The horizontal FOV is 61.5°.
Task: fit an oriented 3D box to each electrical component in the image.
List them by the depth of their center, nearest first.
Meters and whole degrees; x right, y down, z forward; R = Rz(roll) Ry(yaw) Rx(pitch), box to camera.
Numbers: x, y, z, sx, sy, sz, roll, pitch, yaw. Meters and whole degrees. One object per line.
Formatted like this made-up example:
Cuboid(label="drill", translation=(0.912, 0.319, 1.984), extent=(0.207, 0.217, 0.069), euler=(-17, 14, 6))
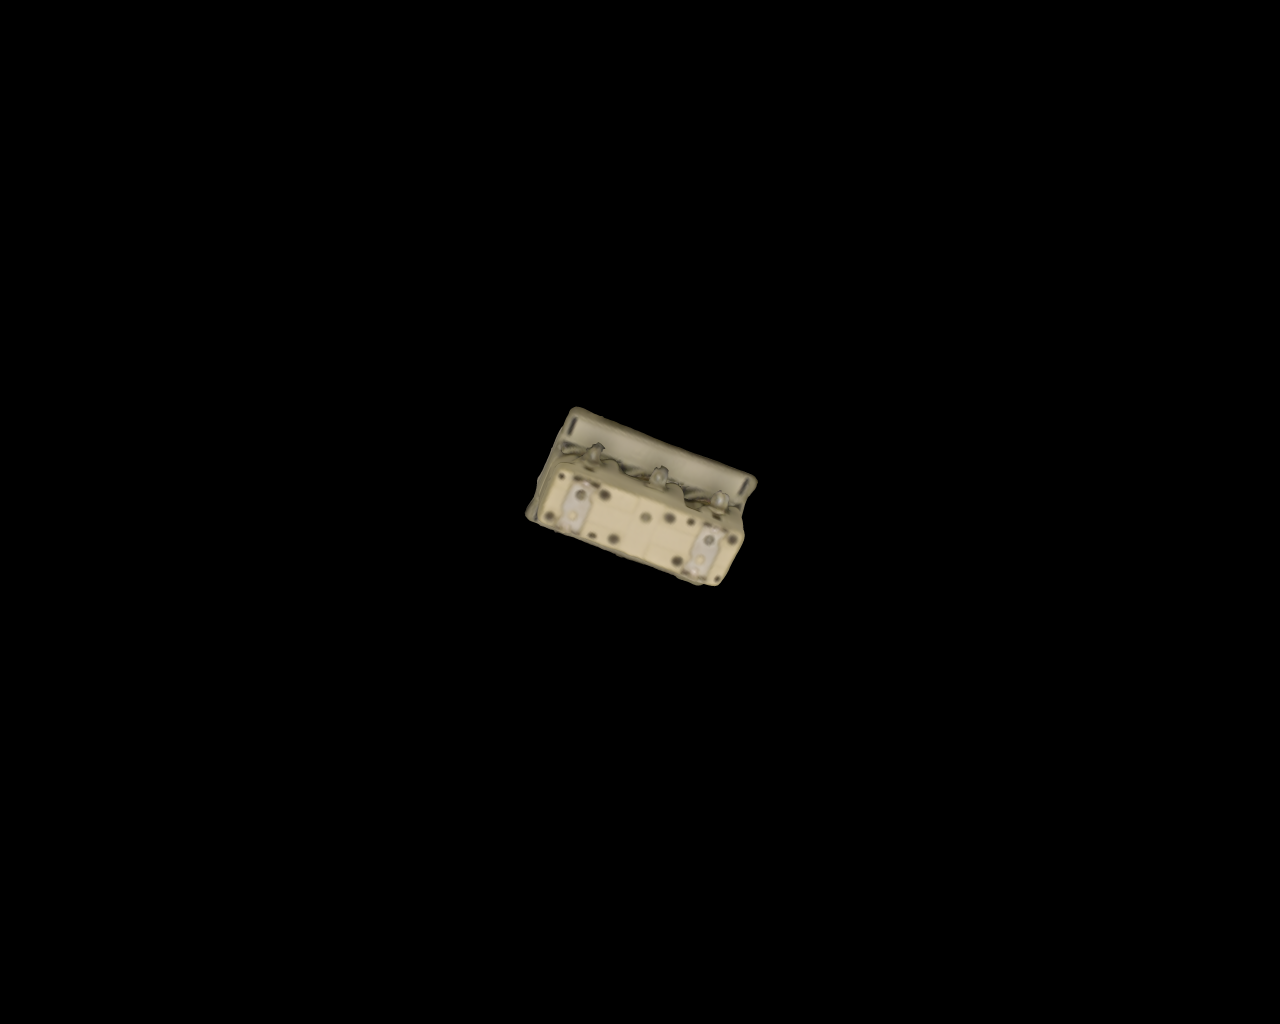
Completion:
Cuboid(label="electrical component", translation=(0.001, -0.003, 0.650), extent=(0.121, 0.078, 0.063), euler=(21, 25, -10))
